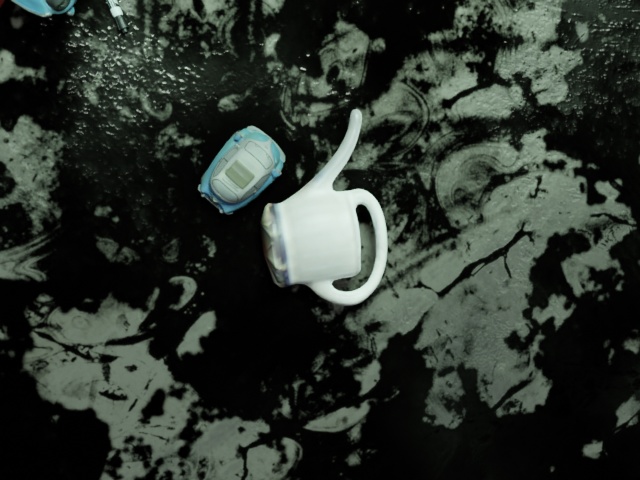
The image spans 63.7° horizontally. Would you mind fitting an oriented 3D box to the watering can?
[{"bbox_3d":[0.003,-0.046,0.917,0.225,0.345,0.104,-9,7,-7],"label":"watering can"}]
